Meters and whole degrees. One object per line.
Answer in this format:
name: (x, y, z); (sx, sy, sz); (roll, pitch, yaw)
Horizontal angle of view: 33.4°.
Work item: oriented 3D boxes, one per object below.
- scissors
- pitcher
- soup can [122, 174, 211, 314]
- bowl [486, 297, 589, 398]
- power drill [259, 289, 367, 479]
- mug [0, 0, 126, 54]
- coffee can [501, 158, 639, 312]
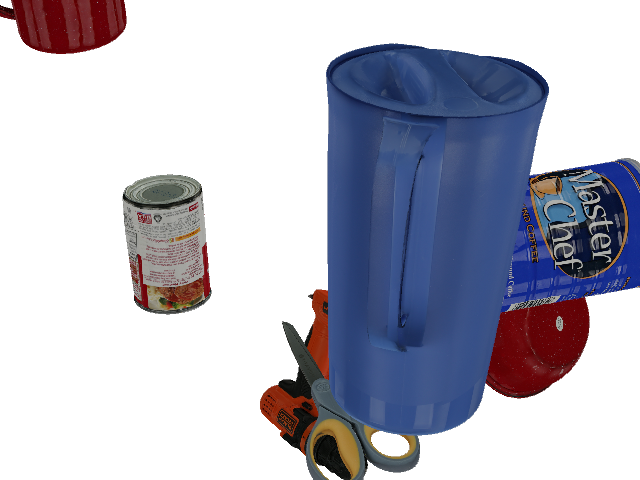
scissors: (0.022, 0.126, 0.857); (0.096, 0.016, 0.202); (-3, 35, -3)
pitcher: (0.061, 0.007, 0.684); (0.149, 0.243, 0.145); (-12, 31, -27)
soup can: (-0.131, 0.003, 0.914); (0.068, 0.102, 0.068); (-2, 25, 1)
bowl: (0.225, 0.084, 1.098); (0.161, 0.162, 0.055); (0, -1, -34)
power drill: (0.015, 0.165, 1.246); (0.057, 0.188, 0.185); (15, 10, -43)
mug: (-0.201, -0.190, 0.788); (0.117, 0.081, 0.093); (-2, 36, 1)
coffee can: (0.180, -0.003, 0.825); (0.140, 0.103, 0.103); (-10, 1, -8)
